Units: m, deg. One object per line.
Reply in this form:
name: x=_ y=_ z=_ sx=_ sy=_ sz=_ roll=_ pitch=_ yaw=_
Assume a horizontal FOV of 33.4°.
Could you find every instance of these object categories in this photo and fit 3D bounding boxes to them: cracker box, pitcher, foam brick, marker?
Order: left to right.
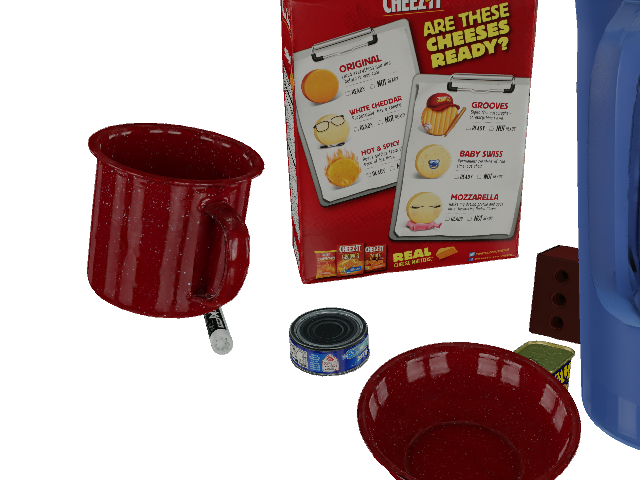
marker: x=-0.096 y=0.071 z=0.972 sx=0.020 sy=0.020 sz=0.121 roll=0 pitch=17 yaw=-12
cracker box: x=0.058 y=-0.083 z=0.746 sx=0.164 sy=0.214 sz=0.072 roll=-7 pitch=30 yaw=-8
foam brick: x=0.228 y=0.049 z=0.979 sx=0.053 sy=0.078 sz=0.051 roll=12 pitch=17 yaw=33
pitcher: x=0.184 y=-0.014 z=0.530 sx=0.149 sy=0.243 sz=0.145 roll=-4 pitch=19 yaw=-4

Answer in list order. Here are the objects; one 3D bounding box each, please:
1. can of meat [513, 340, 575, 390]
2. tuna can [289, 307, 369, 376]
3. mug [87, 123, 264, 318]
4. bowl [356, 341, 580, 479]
can of meat: x=0.236 y=0.165 z=1.170 sx=0.058 sy=0.084 sz=0.101 roll=11 pitch=16 yaw=30
tuna can: x=0.009 y=0.106 z=1.135 sx=0.086 sy=0.034 sz=0.086 roll=-3 pitch=28 yaw=1
mug: x=-0.074 y=-0.006 z=0.569 sx=0.093 sy=0.081 sz=0.117 roll=-9 pitch=29 yaw=-40
bowl: x=0.107 y=0.147 z=0.790 sx=0.162 sy=0.055 sz=0.162 roll=-1 pitch=36 yaw=0
